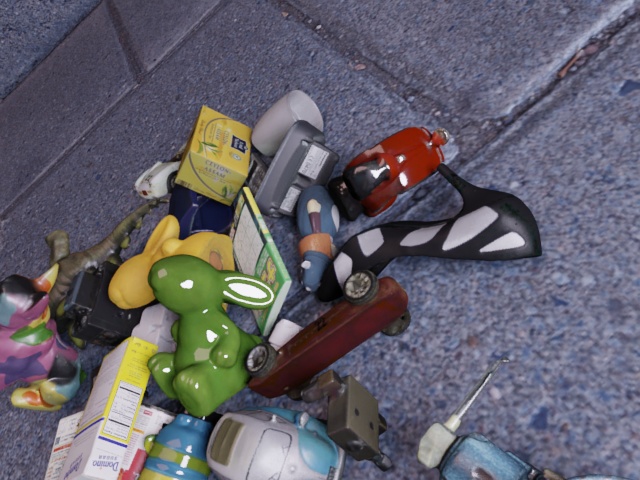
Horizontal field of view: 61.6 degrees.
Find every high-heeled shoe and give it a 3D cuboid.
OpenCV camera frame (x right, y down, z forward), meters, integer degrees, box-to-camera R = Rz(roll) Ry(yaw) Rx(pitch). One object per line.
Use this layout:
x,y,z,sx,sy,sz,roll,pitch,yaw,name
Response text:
0.114,0.029,0.595,0.248,0.086,0.145,-47,68,24,high-heeled shoe

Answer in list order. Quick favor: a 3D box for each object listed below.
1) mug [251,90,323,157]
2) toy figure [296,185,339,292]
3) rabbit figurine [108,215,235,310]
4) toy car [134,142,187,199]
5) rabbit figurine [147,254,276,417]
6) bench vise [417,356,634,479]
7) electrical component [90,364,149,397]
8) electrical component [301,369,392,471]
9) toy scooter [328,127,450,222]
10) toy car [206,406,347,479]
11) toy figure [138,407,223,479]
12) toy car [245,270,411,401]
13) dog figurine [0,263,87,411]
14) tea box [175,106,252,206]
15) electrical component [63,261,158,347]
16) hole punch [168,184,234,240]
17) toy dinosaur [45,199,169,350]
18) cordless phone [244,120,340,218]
-0.060,-0.191,0.876,0.107,0.080,0.109,-26,45,33,mug
-0.003,-0.003,0.696,0.058,0.064,0.154,-26,48,26,toy figure
-0.214,0.040,0.748,0.173,0.121,0.162,-16,44,17,rabbit figurine
-0.244,-0.139,0.969,0.074,0.056,0.202,2,39,41,toy car
-0.129,0.091,0.626,0.159,0.170,0.121,-24,17,-26,rabbit figurine
0.147,0.178,0.325,0.129,0.240,0.224,-43,58,-1,bench vise
-0.309,0.220,0.791,0.119,0.047,0.075,-32,43,14,electrical component
0.027,0.171,0.521,0.045,0.102,0.078,-29,35,26,electrical component
0.084,-0.083,0.644,0.135,0.075,0.184,-32,-1,-7,toy scooter
-0.060,0.216,0.551,0.162,0.102,0.109,5,62,39,toy car
-0.170,0.274,0.605,0.082,0.089,0.180,-4,59,43,toy figure
0.006,0.106,0.589,0.202,0.089,0.053,-37,44,13,toy car
-0.421,0.142,0.805,0.219,0.191,0.109,-52,27,23,dog figurine
-0.170,-0.141,0.879,0.068,0.098,0.170,-56,24,29,tea box
-0.315,0.102,0.816,0.058,0.134,0.115,-33,43,33,electrical component
-0.211,-0.042,0.881,0.116,0.092,0.142,-38,46,16,hole punch
-0.434,0.079,0.963,0.471,0.105,0.199,-52,49,9,toy dinosaur
-0.062,-0.119,0.812,0.146,0.088,0.184,-62,32,12,cordless phone
